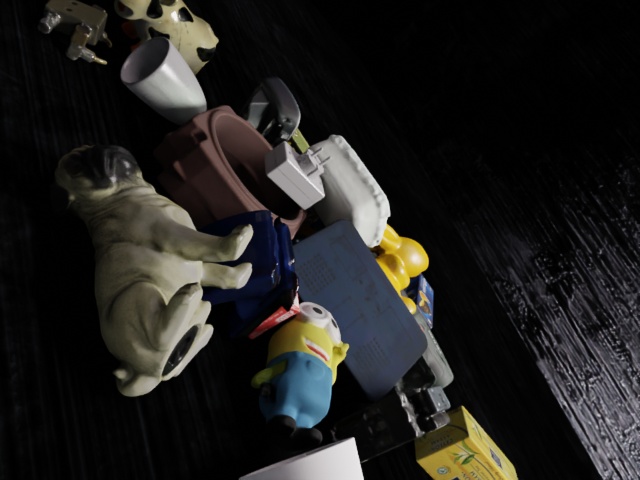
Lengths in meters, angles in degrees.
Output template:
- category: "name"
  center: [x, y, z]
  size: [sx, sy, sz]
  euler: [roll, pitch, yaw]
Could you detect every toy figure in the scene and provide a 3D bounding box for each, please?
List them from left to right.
- category: "toy figure"
  center: [-0.027, 0.143, 0.594]
  size: [0.180, 0.089, 0.082]
  euler: [-78, 147, -52]
- category: "toy figure"
  center: [-0.001, -0.003, 0.858]
  size: [0.154, 0.064, 0.057]
  euler: [-35, 108, -34]

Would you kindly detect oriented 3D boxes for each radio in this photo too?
- category: "radio"
  center: [0.036, 0.093, 0.733]
  size: [0.131, 0.073, 0.229]
  euler: [-35, 93, -29]

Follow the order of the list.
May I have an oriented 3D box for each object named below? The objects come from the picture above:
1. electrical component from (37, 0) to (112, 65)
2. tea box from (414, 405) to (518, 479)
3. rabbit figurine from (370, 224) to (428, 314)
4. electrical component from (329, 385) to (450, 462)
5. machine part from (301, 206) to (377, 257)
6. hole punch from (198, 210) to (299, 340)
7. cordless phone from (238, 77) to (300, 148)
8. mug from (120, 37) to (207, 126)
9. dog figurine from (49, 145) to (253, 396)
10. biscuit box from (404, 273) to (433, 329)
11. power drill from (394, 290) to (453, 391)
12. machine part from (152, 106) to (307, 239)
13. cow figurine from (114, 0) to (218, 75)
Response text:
- category: "electrical component"
  center: [-0.290, -0.253, 0.647]
  size: [0.078, 0.045, 0.102]
  euler: [12, 38, -24]
- category: "tea box"
  center: [0.234, 0.354, 0.852]
  size: [0.169, 0.098, 0.068]
  euler: [48, 20, -20]
- category: "rabbit figurine"
  center: [0.107, 0.047, 0.901]
  size: [0.173, 0.122, 0.162]
  euler: [-31, 89, -33]
- category: "electrical component"
  center: [0.094, 0.225, 0.667]
  size: [0.114, 0.134, 0.058]
  euler: [20, 41, -62]
- category: "machine part"
  center: [0.046, 0.016, 0.966]
  size: [0.243, 0.079, 0.079]
  euler: [51, 20, -16]
- category: "hole punch"
  center: [-0.090, 0.029, 0.580]
  size: [0.092, 0.116, 0.142]
  euler: [34, 28, -31]
- category: "cordless phone"
  center: [-0.052, -0.153, 0.860]
  size: [0.184, 0.146, 0.089]
  euler: [33, 42, -15]
- category: "mug"
  center: [-0.208, -0.214, 0.736]
  size: [0.107, 0.081, 0.110]
  euler: [51, 10, -49]
- category: "dog figurine"
  center: [-0.174, 0.017, 0.462]
  size: [0.191, 0.121, 0.172]
  euler: [27, 51, 7]
- category: "biscuit box"
  center: [0.209, 0.140, 1.182]
  size: [0.062, 0.059, 0.203]
  euler: [54, 19, -7]
- category: "power drill"
  center: [0.159, 0.186, 0.982]
  size: [0.232, 0.086, 0.207]
  euler: [60, 12, 2]
- category: "machine part"
  center: [-0.111, -0.076, 0.727]
  size: [0.201, 0.087, 0.201]
  euler: [52, 20, -10]
- category: "cow figurine"
  center: [-0.222, -0.320, 0.782]
  size: [0.085, 0.127, 0.194]
  euler: [61, 17, 21]
